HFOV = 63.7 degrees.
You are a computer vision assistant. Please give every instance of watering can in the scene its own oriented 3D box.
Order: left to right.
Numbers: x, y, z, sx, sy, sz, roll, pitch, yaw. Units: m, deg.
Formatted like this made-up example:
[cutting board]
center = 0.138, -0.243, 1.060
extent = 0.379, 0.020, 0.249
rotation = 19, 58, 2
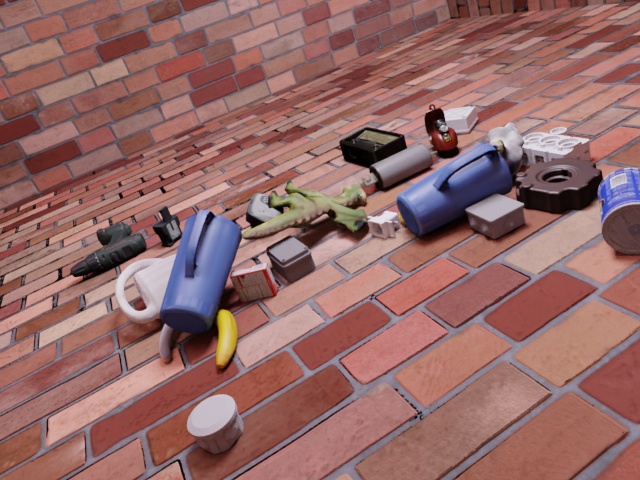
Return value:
[watering can]
center = -0.341, 0.130, 1.197
extent = 0.226, 0.101, 0.352
rotation = -29, 42, -24

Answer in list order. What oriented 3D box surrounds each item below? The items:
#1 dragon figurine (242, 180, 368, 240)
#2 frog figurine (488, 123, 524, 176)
[dragon figurine]
center = 0.004, -0.065, 1.295
extent = 0.243, 0.120, 0.418
rotation = 7, 27, 22
[frog figurine]
center = 0.456, -0.218, 1.291
extent = 0.162, 0.124, 0.134
rotation = -35, -20, -41
